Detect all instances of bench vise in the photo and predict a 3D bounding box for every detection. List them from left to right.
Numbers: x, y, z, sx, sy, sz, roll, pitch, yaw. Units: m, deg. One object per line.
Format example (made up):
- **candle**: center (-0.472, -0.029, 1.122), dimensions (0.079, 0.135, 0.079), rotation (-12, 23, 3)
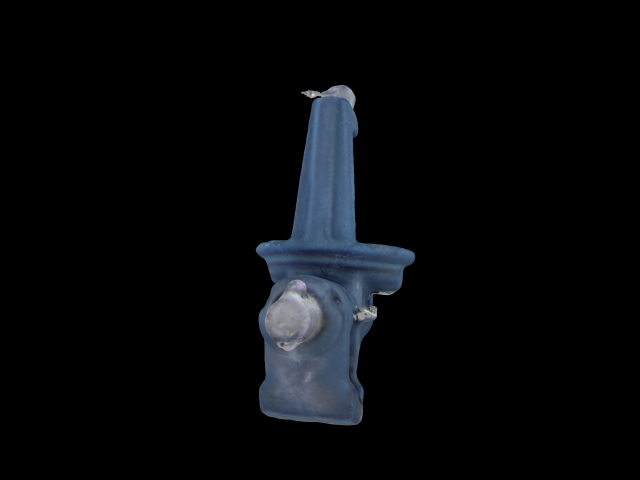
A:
- **bench vise**: center (0.016, 0.001, 0.401), dimensions (0.121, 0.220, 0.207), rotation (-1, 11, -6)
